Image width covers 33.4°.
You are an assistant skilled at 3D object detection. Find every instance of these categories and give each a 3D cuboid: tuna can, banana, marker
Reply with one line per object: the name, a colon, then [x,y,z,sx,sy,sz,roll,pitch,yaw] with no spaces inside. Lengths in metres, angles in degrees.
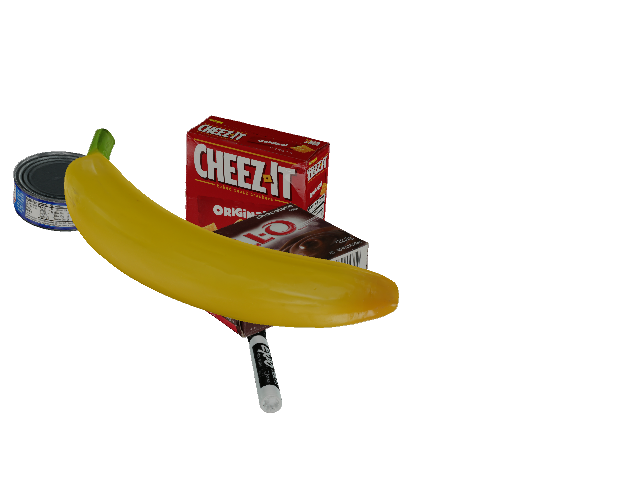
tuna can: [-0.228,-0.044,0.944,0.086,0.034,0.086,8,32,-5]
banana: [-0.059,0.000,0.519,0.198,0.069,0.037,29,-30,22]
marker: [-0.051,0.106,0.929,0.020,0.020,0.121,0,28,-11]

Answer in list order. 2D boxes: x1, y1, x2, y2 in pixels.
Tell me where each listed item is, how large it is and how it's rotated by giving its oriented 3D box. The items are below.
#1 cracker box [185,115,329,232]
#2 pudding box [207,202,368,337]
cracker box: [-0.081,-0.028,1.306,0.164,0.214,0.072,15,30,19]
pudding box: [-0.036,0.018,0.747,0.113,0.039,0.090,-20,33,-35]
